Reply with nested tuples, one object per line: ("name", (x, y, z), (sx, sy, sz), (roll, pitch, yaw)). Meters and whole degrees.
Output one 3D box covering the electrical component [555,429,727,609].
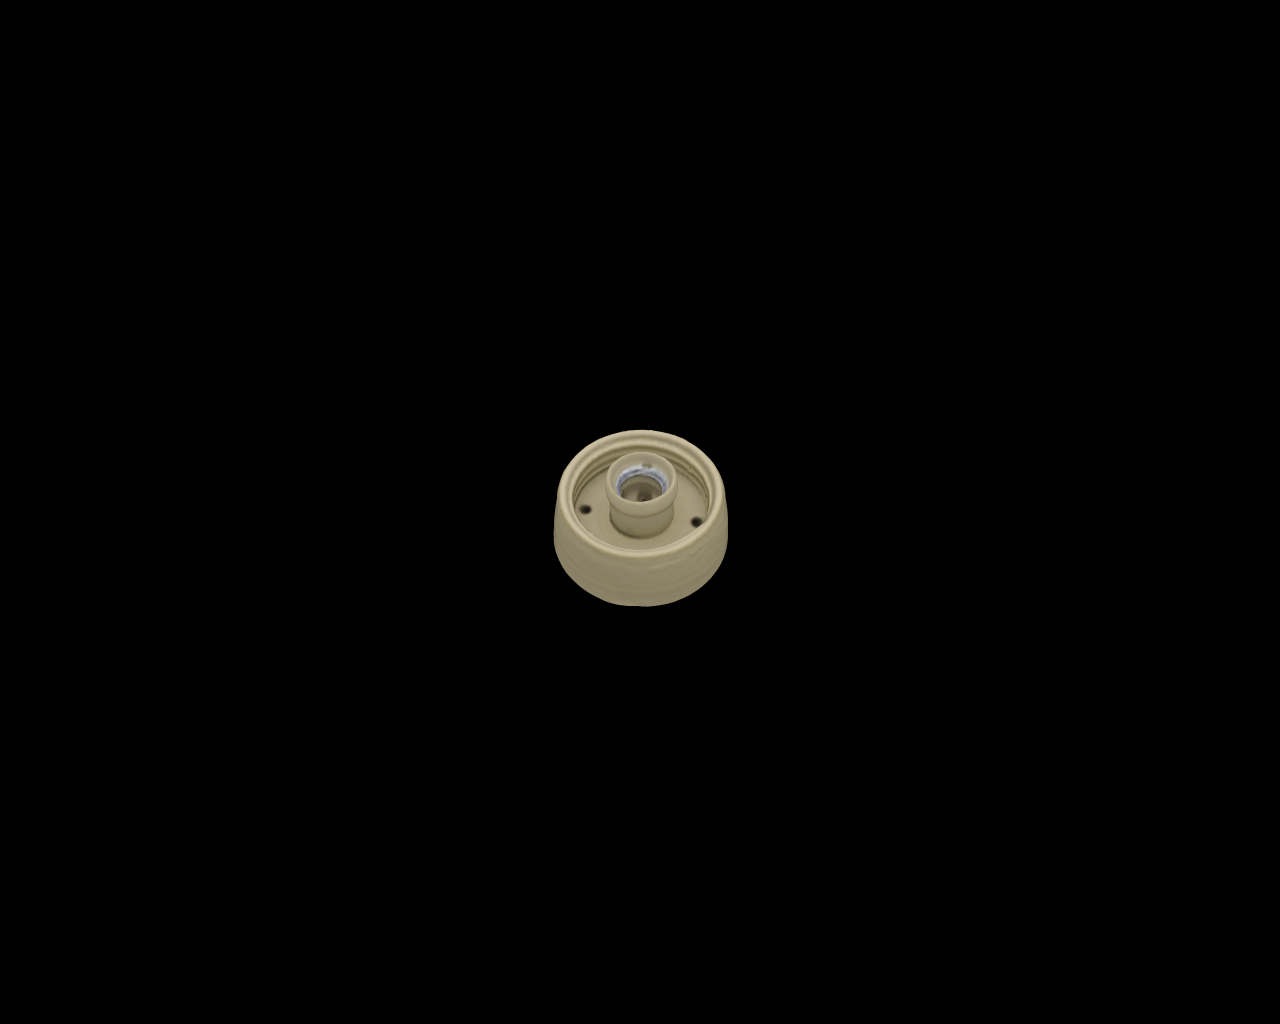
("electrical component", (0.001, -0.003, 0.650), (0.108, 0.108, 0.060), (0, -38, 0))
